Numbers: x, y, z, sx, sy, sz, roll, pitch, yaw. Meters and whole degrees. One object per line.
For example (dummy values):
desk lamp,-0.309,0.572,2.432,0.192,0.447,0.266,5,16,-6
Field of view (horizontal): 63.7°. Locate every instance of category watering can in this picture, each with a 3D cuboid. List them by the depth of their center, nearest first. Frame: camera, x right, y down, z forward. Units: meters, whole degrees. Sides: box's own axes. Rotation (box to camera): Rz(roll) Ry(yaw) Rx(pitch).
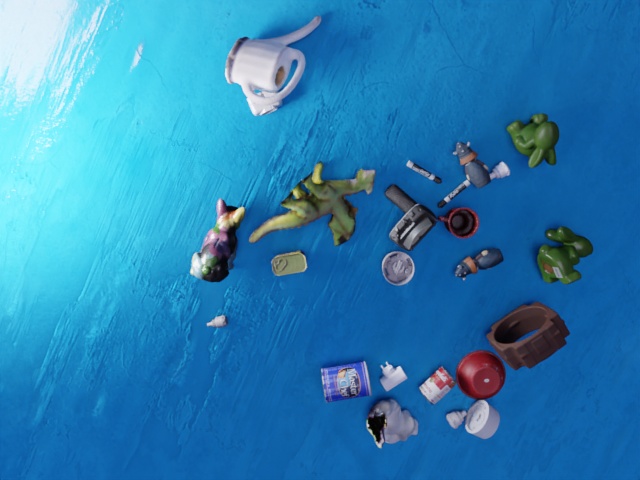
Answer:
watering can,-0.141,-0.541,1.509,0.225,0.102,0.353,17,68,12

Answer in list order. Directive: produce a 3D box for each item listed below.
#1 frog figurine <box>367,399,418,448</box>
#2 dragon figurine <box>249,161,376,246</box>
frog figurine,0.230,0.565,1.611,0.160,0.122,0.138,0,87,-37
dragon figurine,0.005,-0.078,1.553,0.241,0.123,0.409,42,94,-12
